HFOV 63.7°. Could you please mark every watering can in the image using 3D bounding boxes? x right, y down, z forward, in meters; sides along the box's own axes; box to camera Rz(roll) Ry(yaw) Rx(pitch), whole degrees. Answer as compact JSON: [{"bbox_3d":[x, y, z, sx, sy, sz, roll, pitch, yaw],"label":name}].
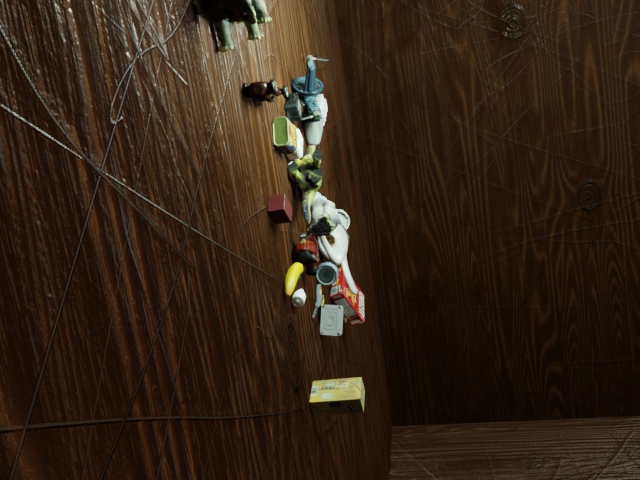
[{"bbox_3d":[0.071,0.045,2.111,0.345,0.103,0.227,61,18,-10],"label":"watering can"}]

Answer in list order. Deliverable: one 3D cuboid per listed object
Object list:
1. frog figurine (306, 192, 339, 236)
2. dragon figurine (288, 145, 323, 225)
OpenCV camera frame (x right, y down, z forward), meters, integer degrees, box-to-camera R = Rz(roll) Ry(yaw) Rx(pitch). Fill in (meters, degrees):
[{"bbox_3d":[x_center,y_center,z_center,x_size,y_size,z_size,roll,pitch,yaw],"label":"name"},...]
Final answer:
[{"bbox_3d":[0.006,-0.098,1.945,0.163,0.122,0.134,-97,-154,-50],"label":"frog figurine"},{"bbox_3d":[-0.040,-0.185,1.814,0.238,0.122,0.419,80,10,-61],"label":"dragon figurine"}]
